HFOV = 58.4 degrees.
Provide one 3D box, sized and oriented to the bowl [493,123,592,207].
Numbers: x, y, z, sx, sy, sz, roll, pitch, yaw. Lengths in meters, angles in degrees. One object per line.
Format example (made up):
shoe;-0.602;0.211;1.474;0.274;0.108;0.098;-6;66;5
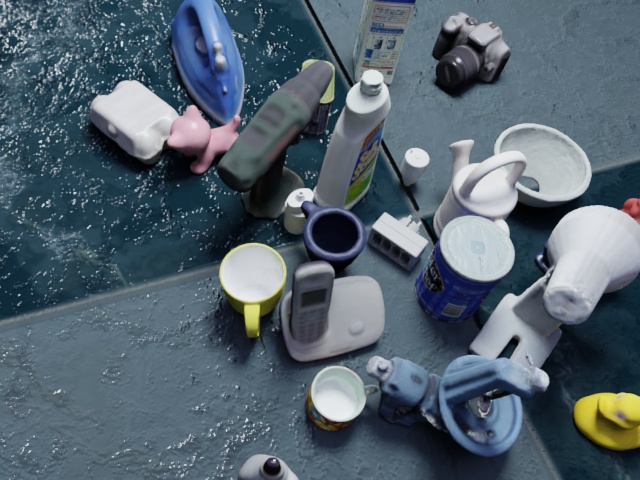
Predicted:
bowl;0.369;-0.115;0.985;0.167;0.075;0.167;4;58;-6

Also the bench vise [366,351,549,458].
bench vise;0.163;0.190;0.685;0.207;0.220;0.121;4;58;-5

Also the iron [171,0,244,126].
iron;-0.189;-0.335;1.002;0.119;0.141;0.258;-14;62;-16

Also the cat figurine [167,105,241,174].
cat figurine;-0.183;-0.167;0.914;0.128;0.118;0.067;-18;63;-18

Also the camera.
camera;0.278;-0.366;1.110;0.137;0.101;0.143;-38;70;-26

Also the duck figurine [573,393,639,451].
duck figurine;0.409;0.237;0.769;0.104;0.086;0.077;15;58;2

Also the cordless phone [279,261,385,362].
cordless phone;0.021;0.081;0.752;0.148;0.185;0.094;-14;61;-15

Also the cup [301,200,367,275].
cup;0.008;0.003;0.851;0.092;0.095;0.117;-34;69;-24

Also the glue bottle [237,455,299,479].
glue bottle;-0.054;0.265;0.636;0.078;0.173;0.037;29;59;10

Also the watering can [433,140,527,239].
watering can;0.241;-0.074;0.871;0.101;0.194;0.172;-33;68;-24

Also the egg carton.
egg carton;-0.301;-0.195;0.943;0.150;0.069;0.107;37;61;14

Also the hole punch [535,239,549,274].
hole punch;0.412;0.028;0.894;0.101;0.091;0.108;-26;66;-21

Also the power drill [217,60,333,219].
power drill;-0.063;-0.135;0.858;0.075;0.208;0.230;32;60;12

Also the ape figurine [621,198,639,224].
ape figurine;0.529;-0.040;0.951;0.078;0.092;0.076;-34;68;-24

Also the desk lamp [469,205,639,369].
desk lamp;0.327;0.077;0.780;0.117;0.213;0.203;37;61;15
